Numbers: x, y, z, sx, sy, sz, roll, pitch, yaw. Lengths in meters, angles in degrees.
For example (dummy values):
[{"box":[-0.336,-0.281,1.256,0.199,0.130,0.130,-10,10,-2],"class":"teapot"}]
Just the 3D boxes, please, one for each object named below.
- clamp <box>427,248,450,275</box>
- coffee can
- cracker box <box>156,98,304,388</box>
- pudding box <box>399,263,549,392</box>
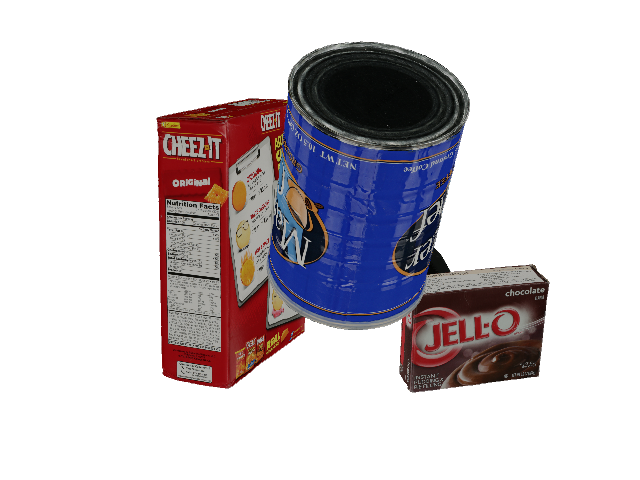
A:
[{"box":[0.068,0.013,1.241,0.164,0.036,0.210,-20,50,-38],"class":"clamp"},{"box":[0.025,-0.031,0.636,0.102,0.140,0.103,5,42,-5],"class":"coffee can"},{"box":[-0.071,-0.005,0.893,0.072,0.214,0.164,5,14,21],"class":"cracker box"},{"box":[0.121,0.069,0.853,0.113,0.090,0.039,-7,29,-12],"class":"pudding box"}]
